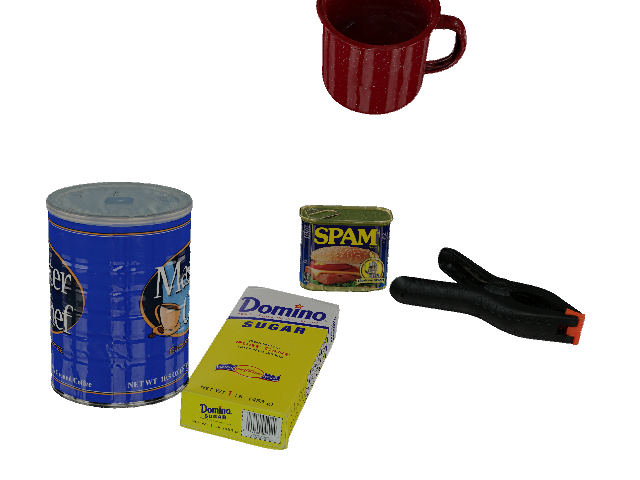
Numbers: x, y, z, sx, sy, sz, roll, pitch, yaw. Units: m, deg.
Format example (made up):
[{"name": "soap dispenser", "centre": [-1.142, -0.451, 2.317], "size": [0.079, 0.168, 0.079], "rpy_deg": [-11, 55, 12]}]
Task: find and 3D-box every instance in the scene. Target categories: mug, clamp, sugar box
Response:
[{"name": "mug", "centre": [0.055, -0.153, 0.829], "size": [0.117, 0.093, 0.081], "rpy_deg": [-1, -35, -2]}, {"name": "clamp", "centre": [0.160, 0.050, 0.983], "size": [0.172, 0.039, 0.120], "rpy_deg": [18, 30, 16]}, {"name": "sugar box", "centre": [-0.049, 0.106, 0.936], "size": [0.093, 0.048, 0.176], "rpy_deg": [12, 32, 9]}]

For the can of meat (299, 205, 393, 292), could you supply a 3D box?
[{"name": "can of meat", "centre": [0.026, 0.009, 1.175], "size": [0.102, 0.084, 0.057], "rpy_deg": [2, 18, -2]}]

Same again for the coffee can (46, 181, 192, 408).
[{"name": "coffee can", "centre": [-0.146, 0.037, 0.777], "size": [0.103, 0.140, 0.103], "rpy_deg": [3, 16, -1]}]
